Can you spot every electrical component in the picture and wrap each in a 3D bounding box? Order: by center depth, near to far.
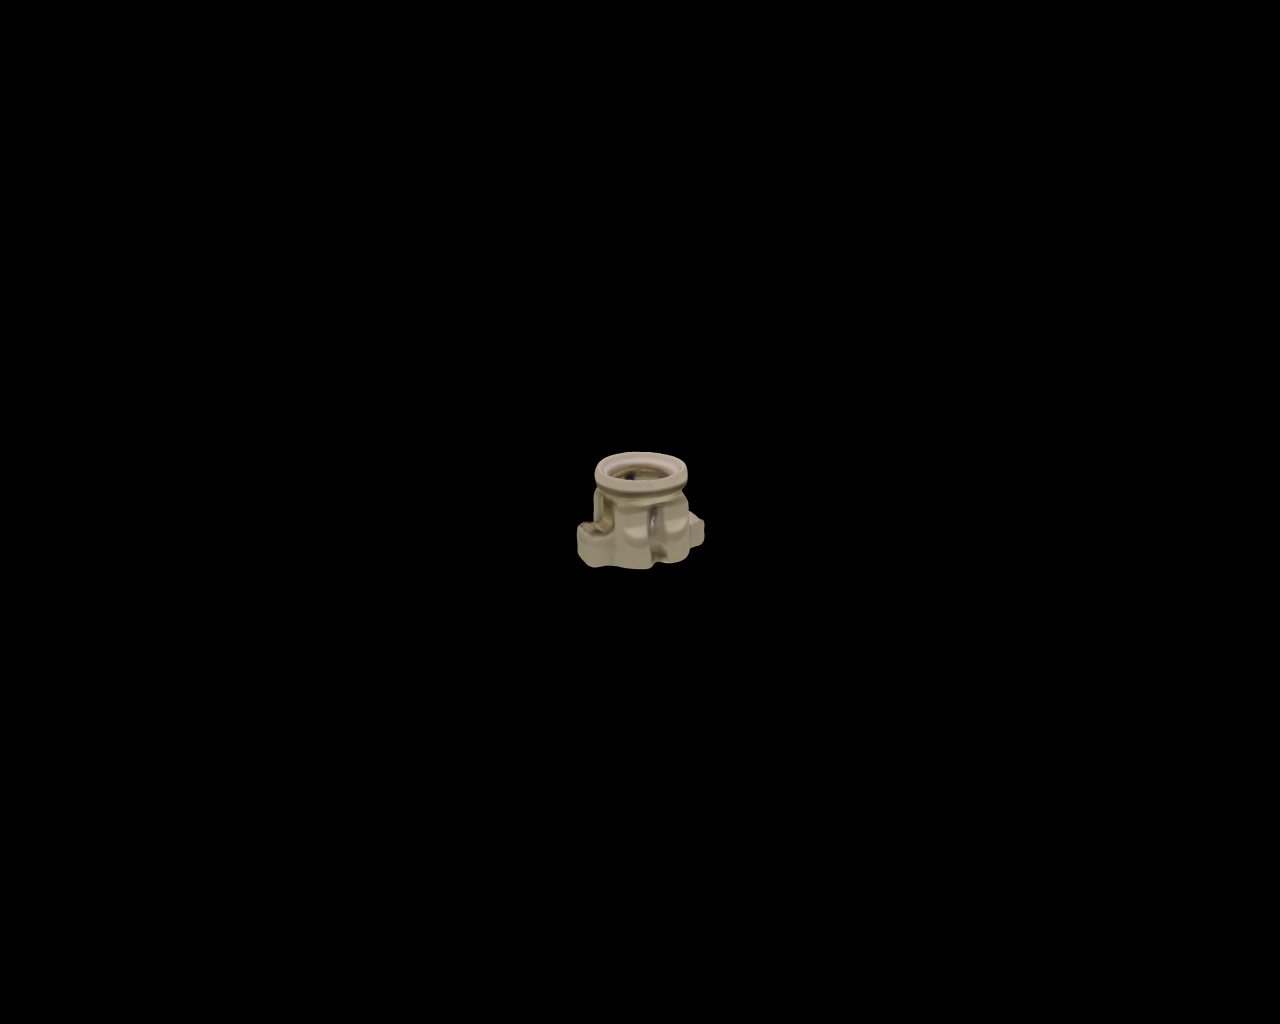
[{"bbox_3d":[0.001,-0.003,0.650,0.078,0.056,0.058,-10,24,-22],"label":"electrical component"}]
